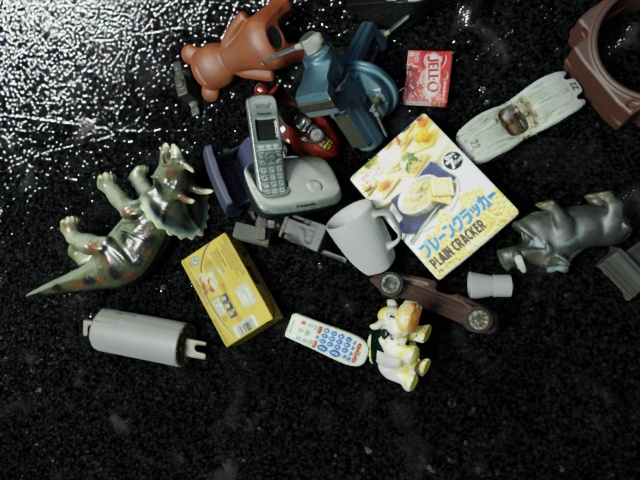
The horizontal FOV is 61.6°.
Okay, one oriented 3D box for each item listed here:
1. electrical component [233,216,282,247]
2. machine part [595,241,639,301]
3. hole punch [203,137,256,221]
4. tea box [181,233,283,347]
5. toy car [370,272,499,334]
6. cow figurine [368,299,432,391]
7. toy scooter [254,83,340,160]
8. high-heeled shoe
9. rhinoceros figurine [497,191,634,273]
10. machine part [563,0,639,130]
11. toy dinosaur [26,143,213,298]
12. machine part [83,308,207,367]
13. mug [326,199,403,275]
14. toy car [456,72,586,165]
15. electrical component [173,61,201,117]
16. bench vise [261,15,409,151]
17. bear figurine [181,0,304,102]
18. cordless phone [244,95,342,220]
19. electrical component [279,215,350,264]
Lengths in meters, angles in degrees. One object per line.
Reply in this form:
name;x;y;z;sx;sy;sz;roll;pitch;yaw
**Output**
electrical component;-0.103;-0.015;0.902;0.078;0.102;0.045;16;84;5
machine part;0.484;0.020;0.787;0.139;0.039;0.084;-38;72;8
hole punch;-0.149;-0.101;0.901;0.092;0.116;0.142;-21;84;-32
tea box;-0.149;0.084;0.913;0.098;0.068;0.169;-31;77;8
toy car;0.175;0.091;0.826;0.202;0.089;0.053;23;90;16
cow figurine;0.112;0.144;0.806;0.098;0.167;0.068;21;47;32
toy scooter;-0.049;-0.203;0.887;0.184;0.135;0.075;39;92;13
high-heeled shoe;0.176;-0.428;0.891;0.249;0.086;0.145;12;80;12
rhinoceros figurine;0.360;-0.008;0.806;0.190;0.073;0.112;-17;91;9
machine part;0.491;-0.279;0.793;0.201;0.087;0.201;-35;76;8
toy dinosaur;-0.340;0.002;0.949;0.192;0.131;0.404;41;100;14
machine part;-0.308;0.168;0.938;0.243;0.079;0.079;8;86;15
mug;0.081;-0.003;0.838;0.110;0.081;0.107;-19;114;32
toy car;0.312;-0.189;0.840;0.202;0.056;0.073;-30;78;9
electrical component;-0.241;-0.272;0.976;0.021;0.063;0.094;-16;82;11
bench vise;0.051;-0.270;0.857;0.129;0.223;0.240;-9;48;48
bear figurine;-0.136;-0.326;0.946;0.196;0.132;0.120;-9;119;41
cordless phone;-0.048;-0.131;0.826;0.146;0.089;0.184;-11;102;-25
electrical component;-0.002;-0.003;0.885;0.119;0.074;0.047;20;89;19
